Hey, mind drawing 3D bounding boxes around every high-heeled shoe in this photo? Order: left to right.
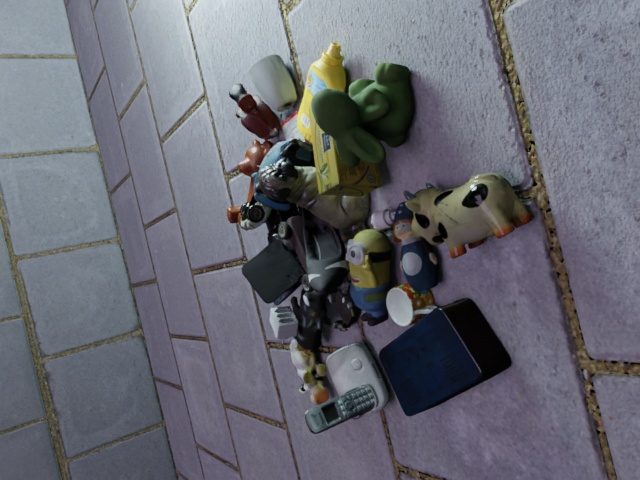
[{"bbox_3d":[-0.002,-0.003,1.060,0.249,0.086,0.145,-82,-30,-68],"label":"high-heeled shoe"}]

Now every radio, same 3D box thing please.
[{"bbox_3d":[0.200,0.202,0.912,0.131,0.073,0.229,64,144,21],"label":"radio"}]

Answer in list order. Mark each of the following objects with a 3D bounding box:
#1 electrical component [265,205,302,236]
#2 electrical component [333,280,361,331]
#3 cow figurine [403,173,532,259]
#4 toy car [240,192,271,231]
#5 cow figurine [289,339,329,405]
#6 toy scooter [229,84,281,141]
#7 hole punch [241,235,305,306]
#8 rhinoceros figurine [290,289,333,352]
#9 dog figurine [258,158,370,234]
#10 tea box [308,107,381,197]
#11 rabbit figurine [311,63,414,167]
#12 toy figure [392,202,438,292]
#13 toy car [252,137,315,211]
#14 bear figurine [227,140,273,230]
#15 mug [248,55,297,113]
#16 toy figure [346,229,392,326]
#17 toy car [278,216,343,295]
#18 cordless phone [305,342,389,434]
[{"bbox_3d":[-0.091,-0.049,1.268,0.119,0.075,0.047,-32,76,59],"label":"electrical component"},{"bbox_3d":[0.056,0.145,1.136,0.078,0.045,0.102,54,141,29],"label":"electrical component"},{"bbox_3d":[0.204,-0.043,0.804,0.195,0.085,0.127,-32,80,59],"label":"cow figurine"},{"bbox_3d":[-0.120,-0.110,1.216,0.201,0.056,0.074,-62,24,-4],"label":"toy car"},{"bbox_3d":[-0.031,0.317,1.310,0.098,0.068,0.167,-23,78,63],"label":"cow figurine"},{"bbox_3d":[-0.135,-0.272,1.216,0.135,0.075,0.184,46,-178,6],"label":"toy scooter"},{"bbox_3d":[-0.098,0.076,1.208,0.142,0.116,0.092,51,176,16],"label":"hole punch"},{"bbox_3d":[-0.021,0.170,1.213,0.112,0.073,0.190,-112,25,-50],"label":"rhinoceros figurine"},{"bbox_3d":[-0.012,-0.076,1.026,0.172,0.190,0.121,59,144,24],"label":"dog figurine"},{"bbox_3d":[0.043,-0.167,0.968,0.068,0.098,0.169,-22,70,56],"label":"tea box"},{"bbox_3d":[0.059,-0.201,0.887,0.121,0.170,0.159,2,102,57],"label":"rabbit figurine"},{"bbox_3d":[0.160,0.009,0.916,0.058,0.064,0.154,3,-110,-82],"label":"toy figure"},{"bbox_3d":[-0.079,-0.150,1.126,0.161,0.109,0.103,-58,40,20],"label":"toy car"},{"bbox_3d":[-0.162,-0.138,1.296,0.120,0.132,0.195,26,128,55],"label":"bear figurine"},{"bbox_3d":[-0.102,-0.330,1.178,0.107,0.081,0.109,61,150,9],"label":"mug"},{"bbox_3d":[0.097,0.068,1.014,0.082,0.089,0.180,7,116,45],"label":"toy figure"},{"bbox_3d":[-0.022,0.034,1.165,0.053,0.089,0.202,-54,54,46],"label":"toy car"},{"bbox_3d":[0.036,0.303,1.095,0.146,0.184,0.088,65,151,17],"label":"cordless phone"}]
